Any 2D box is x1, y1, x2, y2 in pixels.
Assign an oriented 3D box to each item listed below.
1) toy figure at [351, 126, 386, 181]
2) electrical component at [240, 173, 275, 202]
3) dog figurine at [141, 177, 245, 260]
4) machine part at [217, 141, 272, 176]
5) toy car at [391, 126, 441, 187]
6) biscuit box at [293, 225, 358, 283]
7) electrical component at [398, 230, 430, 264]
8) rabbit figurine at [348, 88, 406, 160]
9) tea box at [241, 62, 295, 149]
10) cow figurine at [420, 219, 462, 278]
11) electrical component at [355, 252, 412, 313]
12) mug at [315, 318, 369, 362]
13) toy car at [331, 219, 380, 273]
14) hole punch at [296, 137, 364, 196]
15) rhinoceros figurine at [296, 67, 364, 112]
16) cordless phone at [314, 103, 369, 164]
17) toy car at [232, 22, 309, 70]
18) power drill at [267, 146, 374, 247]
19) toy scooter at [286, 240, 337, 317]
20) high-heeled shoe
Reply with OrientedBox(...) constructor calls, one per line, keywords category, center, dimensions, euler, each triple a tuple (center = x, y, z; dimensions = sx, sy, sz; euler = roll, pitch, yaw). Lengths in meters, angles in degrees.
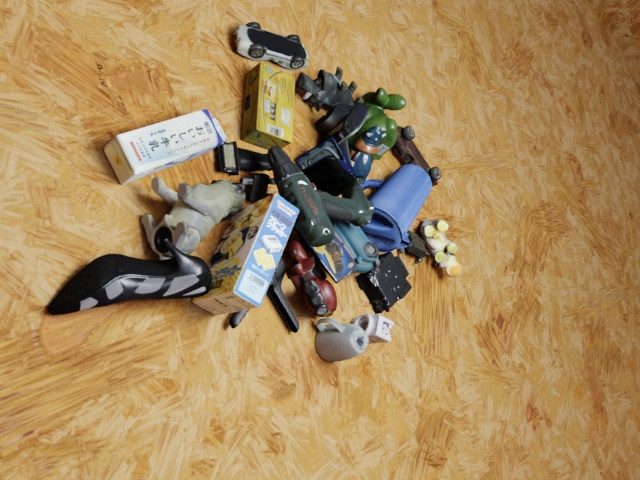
OrientedBox(category="toy figure", center=(0.107, -0.210, 1.311), dimensions=(0.058, 0.154, 0.064), euler=(31, 29, 20))
OrientedBox(category="electrical component", center=(-0.133, -0.110, 1.142), dimensions=(0.094, 0.021, 0.063), euler=(-4, 116, -44))
OrientedBox(category="dog figurine", center=(-0.224, -0.035, 1.024), dimensions=(0.190, 0.121, 0.172), euler=(5, 108, -56))
OrientedBox(category="machine part", center=(-0.158, -0.172, 1.147), dimensions=(0.139, 0.039, 0.084), euler=(-3, 71, -38))
OrientedBox(category="toy car", center=(0.252, -0.221, 1.467), dimensions=(0.202, 0.089, 0.053), euler=(54, 51, -17))
OrientedBox(category="biscuit box", center=(-0.002, -0.004, 1.162), dimensions=(0.059, 0.063, 0.202), euler=(-37, 83, -5))
OrientedBox(category="electrical component", center=(0.244, 0.019, 1.426), dimensions=(0.102, 0.045, 0.078), euler=(20, 38, -37))
OrientedBox(category="rabbit figurine", center=(0.136, -0.320, 1.374), dimensions=(0.121, 0.159, 0.170), euler=(12, 55, -27))
OrientedBox(category="tea box", center=(-0.114, -0.294, 1.195), dimensions=(0.098, 0.068, 0.169), euler=(16, 67, -36))
OrientedBox(category="cow figurine", center=(0.326, 0.023, 1.469), dimensions=(0.068, 0.098, 0.167), euler=(-26, 101, -5))
OrientedBox(category="electrical component", center=(0.164, 0.097, 1.325), dimensions=(0.134, 0.058, 0.114), euler=(-42, 107, -38))
OrientedBox(category="mug", center=(0.047, 0.210, 1.164), dimensions=(0.081, 0.107, 0.109), euler=(-43, 108, -40))
OrientedBox(category="toy car", center=(0.056, 0.017, 1.232), dimensions=(0.103, 0.109, 0.161), euler=(-35, 92, -22))
OrientedBox(category="hole punch", center=(0.013, -0.158, 1.230), dimensions=(0.115, 0.142, 0.092), euler=(45, 27, -37))
OrientedBox(category="rhinoceros figurine", center=(0.021, -0.360, 1.307), dimensions=(0.190, 0.112, 0.073), euler=(14, 51, -49))
OrientedBox(category="cordless phone", center=(0.064, -0.215, 1.267), dimensions=(0.089, 0.146, 0.184), euler=(-4, 77, -33))
OrientedBox(category="toy car", center=(-0.110, -0.448, 1.252), dimensions=(0.201, 0.056, 0.073), euler=(0, 72, -41))
OrientedBox(category="power drill", center=(0.007, -0.097, 1.122), dimensions=(0.207, 0.086, 0.232), euler=(3, 56, -45))
OrientedBox(category="toy scooter", center=(-0.022, 0.088, 1.129), dimensions=(0.075, 0.135, 0.183), euler=(-27, 93, 4))
OrientedBox(category="high-heeled shoe", center=(-0.311, 0.089, 0.911), dimensions=(0.249, 0.086, 0.145), euler=(-28, 131, -6))
